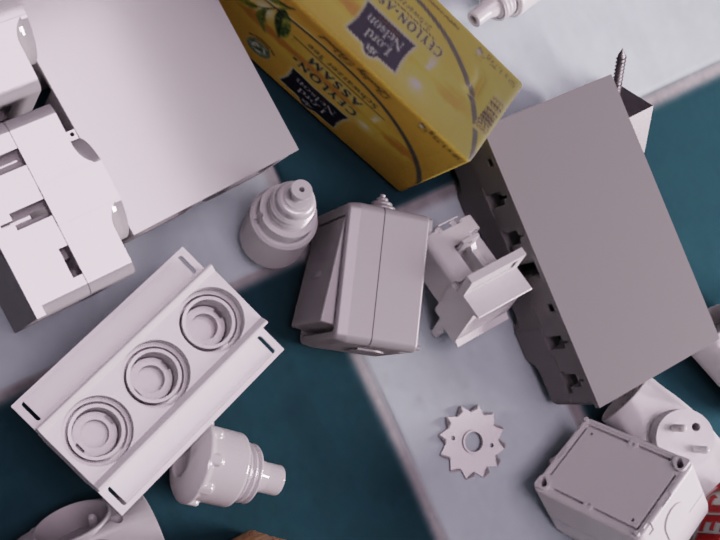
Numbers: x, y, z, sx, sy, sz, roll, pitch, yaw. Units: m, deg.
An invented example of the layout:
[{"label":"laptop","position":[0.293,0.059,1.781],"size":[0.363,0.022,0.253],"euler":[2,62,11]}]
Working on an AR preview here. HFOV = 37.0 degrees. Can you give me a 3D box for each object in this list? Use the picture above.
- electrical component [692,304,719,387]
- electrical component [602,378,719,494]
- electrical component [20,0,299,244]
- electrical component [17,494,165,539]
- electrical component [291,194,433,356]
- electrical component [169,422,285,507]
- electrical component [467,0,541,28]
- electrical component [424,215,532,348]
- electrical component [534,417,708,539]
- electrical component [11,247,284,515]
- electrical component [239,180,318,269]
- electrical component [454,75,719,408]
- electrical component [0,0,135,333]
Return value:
[{"label":"electrical component","position":[0.277,0.053,0.759],"size":[0.077,0.043,0.079],"euler":[46,68,-11]},{"label":"electrical component","position":[0.203,0.108,0.692],"size":[0.077,0.079,0.043],"euler":[44,83,5]},{"label":"electrical component","position":[-0.131,-0.120,0.598],"size":[0.105,0.060,0.186],"euler":[-30,95,-23]},{"label":"electrical component","position":[-0.137,0.154,0.551],"size":[0.077,0.079,0.044],"euler":[-23,109,-24]},{"label":"electrical component","position":[0.000,0.000,0.638],"size":[0.061,0.062,0.096],"euler":[10,80,-22]},{"label":"electrical component","position":[-0.072,0.112,0.604],"size":[0.062,0.048,0.048],"euler":[20,76,-29]},{"label":"electrical component","position":[0.097,-0.183,0.717],"size":[0.061,0.035,0.035],"euler":[-40,99,-19]},{"label":"electrical component","position":[0.065,0.005,0.662],"size":[0.042,0.081,0.063],"euler":[-26,71,-24]},{"label":"electrical component","position":[0.161,0.143,0.679],"size":[0.061,0.096,0.061],"euler":[-47,130,-21]},{"label":"electrical component","position":[-0.113,0.059,0.579],"size":[0.078,0.063,0.121],"euler":[46,69,-4]},{"label":"electrical component","position":[-0.044,-0.030,0.618],"size":[0.040,0.078,0.040],"euler":[7,67,-17]},{"label":"electrical component","position":[0.142,-0.017,0.701],"size":[0.105,0.060,0.186],"euler":[-24,93,-24]},{"label":"electrical component","position":[-0.185,-0.067,0.544],"size":[0.060,0.105,0.186],"euler":[-28,95,-24]}]
